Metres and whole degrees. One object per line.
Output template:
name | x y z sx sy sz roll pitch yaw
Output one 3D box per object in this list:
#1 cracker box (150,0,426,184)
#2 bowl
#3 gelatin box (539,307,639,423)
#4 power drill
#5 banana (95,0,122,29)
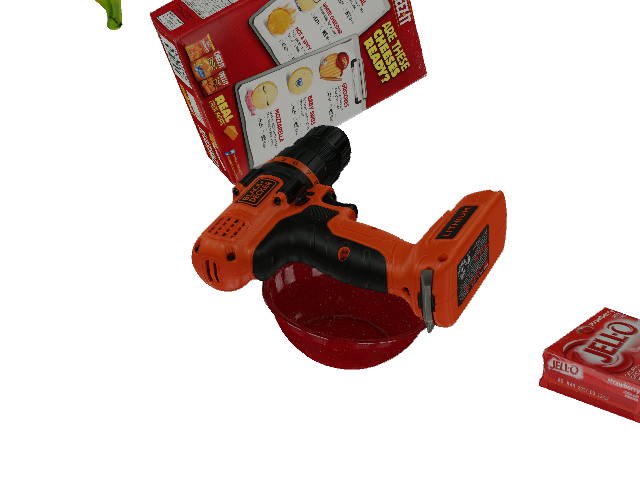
cracker box | -0.024 -0.173 0.944 0.213 0.164 0.072 -31 44 -12
bowl | 0.025 0.071 0.984 0.162 0.055 0.162 4 28 -3
gelatin box | 0.195 0.078 0.687 0.073 0.030 0.089 20 28 37
power drill | 0.029 -0.015 0.743 0.188 0.057 0.184 12 42 27
banana | -0.220 -0.207 0.787 0.198 0.069 0.037 16 -37 17
